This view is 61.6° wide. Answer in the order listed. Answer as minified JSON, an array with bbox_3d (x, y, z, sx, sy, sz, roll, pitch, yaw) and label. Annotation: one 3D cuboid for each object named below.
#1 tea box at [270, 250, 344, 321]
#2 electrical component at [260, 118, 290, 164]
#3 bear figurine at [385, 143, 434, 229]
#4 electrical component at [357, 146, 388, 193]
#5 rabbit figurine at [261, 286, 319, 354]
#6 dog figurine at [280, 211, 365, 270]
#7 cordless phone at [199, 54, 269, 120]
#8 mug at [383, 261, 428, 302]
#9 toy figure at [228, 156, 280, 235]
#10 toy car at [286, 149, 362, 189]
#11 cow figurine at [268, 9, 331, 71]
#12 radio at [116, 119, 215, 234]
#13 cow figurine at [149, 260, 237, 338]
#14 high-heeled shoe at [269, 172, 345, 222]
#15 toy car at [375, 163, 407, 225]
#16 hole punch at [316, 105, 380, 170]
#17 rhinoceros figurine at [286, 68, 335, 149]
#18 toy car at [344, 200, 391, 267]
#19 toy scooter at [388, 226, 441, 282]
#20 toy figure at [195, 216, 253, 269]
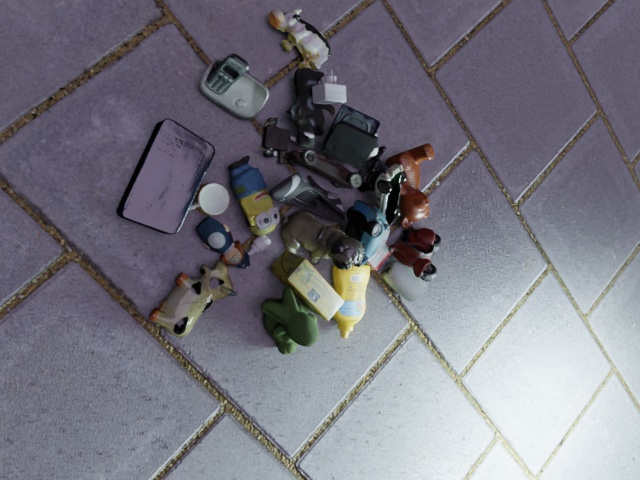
[{"bbox_3d":[-0.031,0.108,1.289,0.068,0.098,0.169,-48,123,-14],"label":"tea box"},{"bbox_3d":[-0.107,-0.238,1.275,0.078,0.045,0.102,13,87,-24],"label":"electrical component"},{"bbox_3d":[0.245,-0.136,1.409,0.120,0.132,0.195,-23,97,-26],"label":"bear figurine"},{"bbox_3d":[0.140,-0.181,1.384,0.047,0.075,0.119,42,73,-21],"label":"electrical component"},{"bbox_3d":[-0.059,0.185,1.253,0.121,0.170,0.159,-36,108,-20],"label":"rabbit figurine"},{"bbox_3d":[0.000,-0.006,1.261,0.172,0.191,0.121,21,84,-24],"label":"dog figurine"},{"bbox_3d":[-0.168,-0.342,1.164,0.146,0.184,0.088,31,75,-24],"label":"cordless phone"},{"bbox_3d":[0.230,0.094,1.441,0.107,0.081,0.109,33,74,-15],"label":"mug"},{"bbox_3d":[-0.154,-0.099,1.243,0.082,0.089,0.180,-27,95,-11],"label":"toy figure"},{"bbox_3d":[0.012,-0.177,1.307,0.202,0.089,0.053,24,86,-28],"label":"toy car"},{"bbox_3d":[-0.043,-0.490,1.280,0.167,0.068,0.098,49,67,-23],"label":"cow figurine"},{"bbox_3d":[-0.330,-0.131,1.160,0.131,0.073,0.229,26,83,-26],"label":"radio"},{"bbox_3d":[-0.273,0.128,1.195,0.127,0.085,0.195,40,73,-16],"label":"cow figurine"},{"bbox_3d":[-0.026,-0.082,1.257,0.145,0.086,0.249,55,29,2],"label":"high-heeled shoe"},{"bbox_3d":[0.170,-0.106,1.360,0.073,0.056,0.201,-34,145,-32],"label":"toy car"},{"bbox_3d":[0.075,-0.246,1.280,0.142,0.115,0.092,21,48,-13],"label":"hole punch"},{"bbox_3d":[-0.026,-0.314,1.280,0.112,0.073,0.190,-1,91,-45],"label":"rhinoceros figurine"},{"bbox_3d":[0.121,-0.015,1.333,0.103,0.109,0.161,-2,116,-35],"label":"toy car"},{"bbox_3d":[0.248,0.022,1.425,0.135,0.075,0.184,25,42,-3],"label":"toy scooter"},{"bbox_3d":[-0.218,0.014,1.231,0.154,0.064,0.058,47,33,-19],"label":"toy figure"}]
